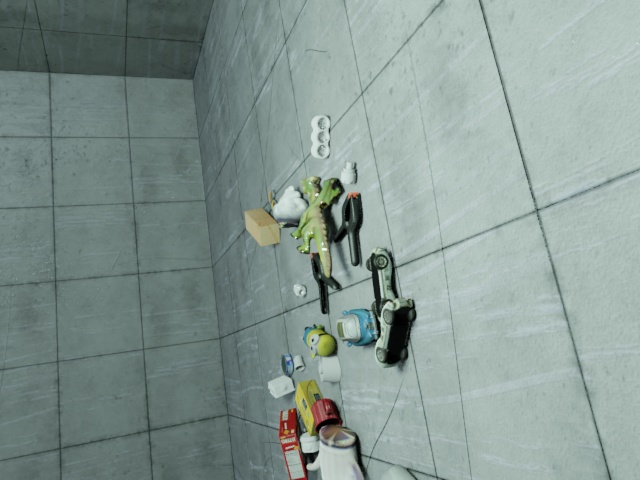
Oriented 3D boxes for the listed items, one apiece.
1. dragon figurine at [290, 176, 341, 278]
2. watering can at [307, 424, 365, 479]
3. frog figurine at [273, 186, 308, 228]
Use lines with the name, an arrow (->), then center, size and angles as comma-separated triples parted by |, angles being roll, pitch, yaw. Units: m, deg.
dragon figurine -> 0.005, -0.082, 1.638 | 0.418, 0.122, 0.238 | -124, 45, -55
watering can -> 0.037, 0.698, 1.637 | 0.347, 0.104, 0.224 | -3, 91, 59
frog figurine -> -0.106, -0.129, 1.892 | 0.137, 0.122, 0.161 | -8, 75, 35
